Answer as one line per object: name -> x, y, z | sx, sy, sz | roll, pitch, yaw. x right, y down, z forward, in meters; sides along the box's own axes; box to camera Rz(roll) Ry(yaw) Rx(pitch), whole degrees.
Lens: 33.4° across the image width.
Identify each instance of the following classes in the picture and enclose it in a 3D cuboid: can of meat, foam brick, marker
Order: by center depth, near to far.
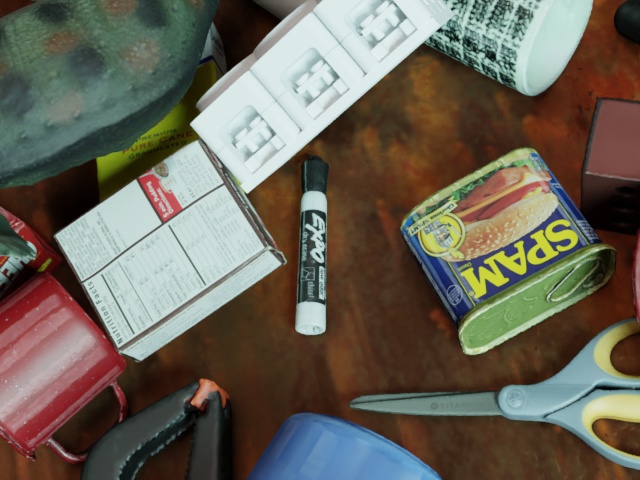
foam brick -> 0.182, -0.041, 0.623 | 0.053, 0.078, 0.051 | 9, 70, 18
can of meat -> 0.109, 0.005, 0.632 | 0.102, 0.057, 0.084 | -28, 60, 0
marker -> -0.004, 0.001, 0.682 | 0.020, 0.020, 0.121 | -4, 64, 12

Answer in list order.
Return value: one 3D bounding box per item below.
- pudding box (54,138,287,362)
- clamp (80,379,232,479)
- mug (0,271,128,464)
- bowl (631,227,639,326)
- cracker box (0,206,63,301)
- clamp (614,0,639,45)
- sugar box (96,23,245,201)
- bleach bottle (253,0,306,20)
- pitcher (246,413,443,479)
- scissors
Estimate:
pudding box -> -0.091, 0.005, 0.643 | 0.113, 0.039, 0.090 | -35, 71, 5
clamp -> -0.106, 0.181, 0.613 | 0.165, 0.036, 0.210 | 33, 79, 21
mug -> -0.166, 0.082, 0.652 | 0.081, 0.093, 0.117 | -41, 94, -13
bowl -> 0.241, 0.029, 0.574 | 0.162, 0.055, 0.162 | 0, 78, 0
cracker box -> -0.310, 0.016, 0.720 | 0.214, 0.072, 0.164 | 29, 75, 23
clamp -> 0.247, -0.113, 0.625 | 0.120, 0.039, 0.171 | -9, 30, 9
sugar box -> -0.103, -0.065, 0.721 | 0.093, 0.048, 0.176 | -15, 65, 7
bleach bottle -> -0.040, -0.215, 0.769 | 0.251, 0.068, 0.102 | 32, 77, 27
pitcher -> -0.037, 0.208, 0.530 | 0.149, 0.145, 0.242 | 39, 67, -19
scissors -> 0.125, 0.077, 0.616 | 0.202, 0.016, 0.096 | 12, 67, 18
